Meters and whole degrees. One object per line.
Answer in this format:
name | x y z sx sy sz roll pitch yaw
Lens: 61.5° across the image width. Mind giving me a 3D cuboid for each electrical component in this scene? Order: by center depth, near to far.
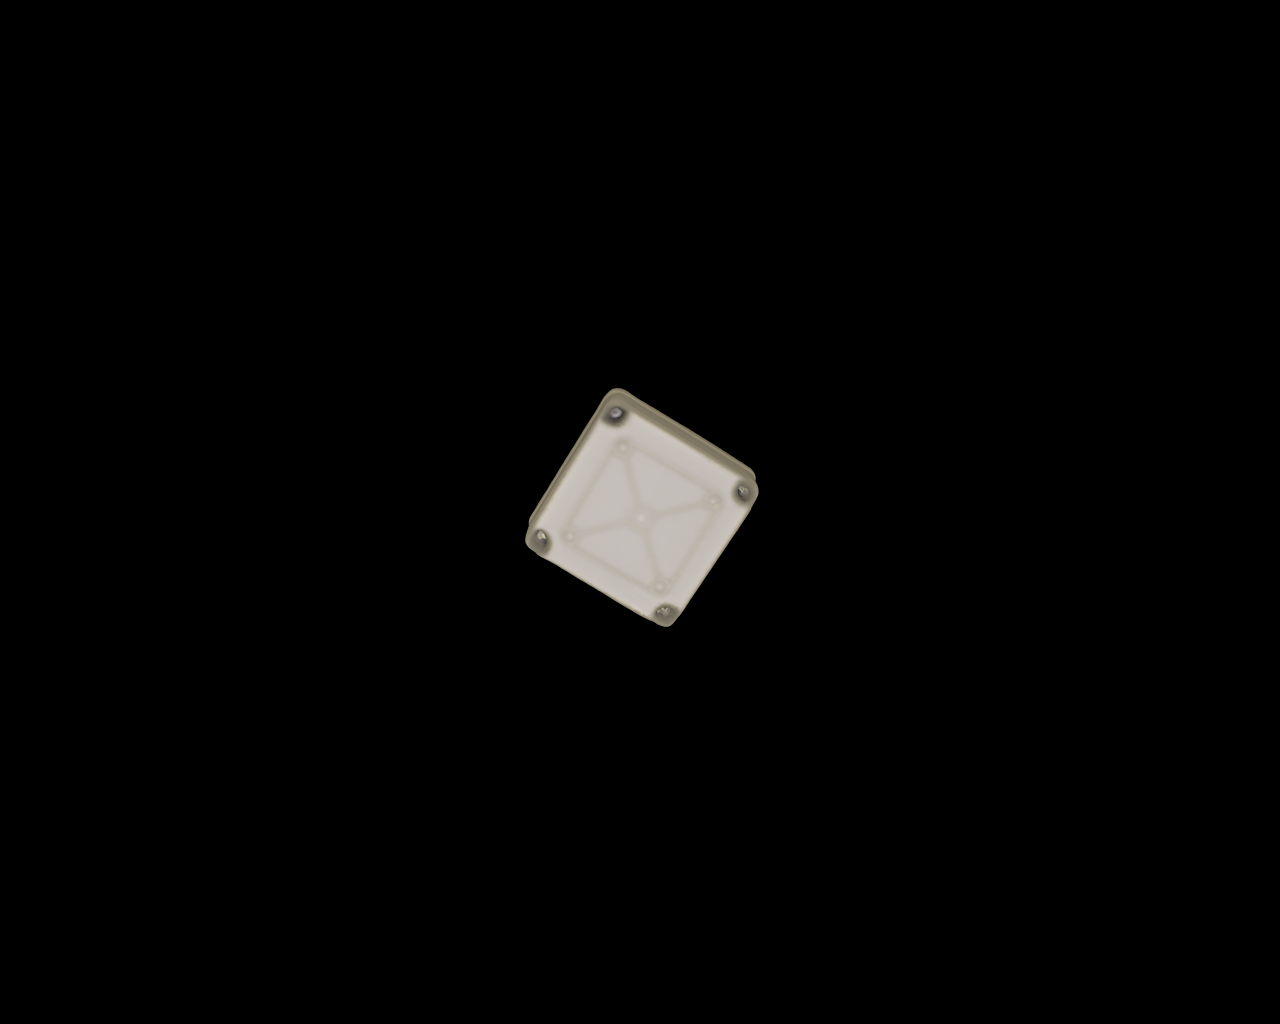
electrical component | 0.001 -0.003 0.650 0.109 0.108 0.056 31 11 -7
